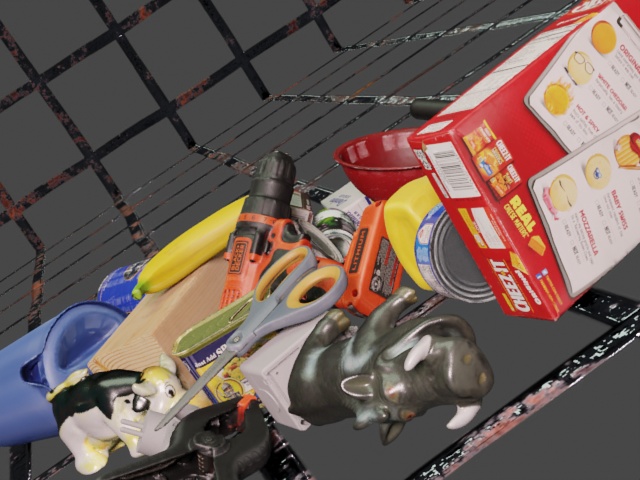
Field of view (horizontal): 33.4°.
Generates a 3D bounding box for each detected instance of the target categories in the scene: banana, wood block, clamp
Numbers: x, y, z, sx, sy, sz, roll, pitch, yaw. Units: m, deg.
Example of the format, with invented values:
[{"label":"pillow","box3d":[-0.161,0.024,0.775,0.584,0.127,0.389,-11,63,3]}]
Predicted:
[{"label":"banana","box3d":[-0.116,0.004,1.116,0.197,0.037,0.070,-37,24,-13]},{"label":"wood block","box3d":[-0.144,0.097,1.125,0.090,0.091,0.205,-25,16,26]},{"label":"clamp","box3d":[-0.096,0.166,0.807,0.120,0.039,0.171,14,21,6]},{"label":"clamp","box3d":[0.198,-0.146,1.228,0.164,0.036,0.210,-9,18,-3]}]

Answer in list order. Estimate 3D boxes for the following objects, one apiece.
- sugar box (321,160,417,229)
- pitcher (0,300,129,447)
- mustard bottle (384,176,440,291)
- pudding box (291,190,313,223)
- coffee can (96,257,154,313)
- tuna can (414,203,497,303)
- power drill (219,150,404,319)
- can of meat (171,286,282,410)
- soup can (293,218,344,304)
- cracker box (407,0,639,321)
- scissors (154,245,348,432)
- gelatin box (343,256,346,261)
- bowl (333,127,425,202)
[{"label":"sugar box","box3d":[0.091,-0.071,1.270,0.176,0.048,0.093,-36,16,0]},{"label":"pitcher","box3d":[-0.296,0.161,1.202,0.243,0.149,0.145,-24,31,44]},{"label":"mustard bottle","box3d":[0.141,-0.044,0.960,0.191,0.096,0.058,-41,25,-31]},{"label":"pudding box","box3d":[-0.040,0.006,1.185,0.090,0.039,0.113,-103,29,-75]},{"label":"coffee can","box3d":[-0.194,0.071,1.294,0.141,0.103,0.102,-16,22,51]},{"label":"tuna can","box3d":[0.120,0.007,0.858,0.086,0.086,0.034,-37,12,-15]},{"label":"power drill","box3d":[-0.007,0.001,0.998,0.188,0.057,0.184,1,74,41]},{"label":"can of meat","box3d":[-0.065,0.102,0.944,0.102,0.084,0.057,-31,14,7]},{"label":"soup can","box3d":[-0.034,0.035,1.087,0.102,0.068,0.068,-45,12,11]},{"label":"cracker box","box3d":[0.189,-0.068,0.800,0.213,0.164,0.072,-39,17,-21]},{"label":"scissors","box3d":[-0.047,0.079,0.854,0.096,0.016,0.201,0,45,40]},{"label":"gelatin box","box3d":[0.074,-0.001,1.101,0.073,0.030,0.089,-21,18,39]},{"label":"bowl","box3d":[0.097,-0.077,1.161,0.162,0.055,0.162,-6,19,2]}]
